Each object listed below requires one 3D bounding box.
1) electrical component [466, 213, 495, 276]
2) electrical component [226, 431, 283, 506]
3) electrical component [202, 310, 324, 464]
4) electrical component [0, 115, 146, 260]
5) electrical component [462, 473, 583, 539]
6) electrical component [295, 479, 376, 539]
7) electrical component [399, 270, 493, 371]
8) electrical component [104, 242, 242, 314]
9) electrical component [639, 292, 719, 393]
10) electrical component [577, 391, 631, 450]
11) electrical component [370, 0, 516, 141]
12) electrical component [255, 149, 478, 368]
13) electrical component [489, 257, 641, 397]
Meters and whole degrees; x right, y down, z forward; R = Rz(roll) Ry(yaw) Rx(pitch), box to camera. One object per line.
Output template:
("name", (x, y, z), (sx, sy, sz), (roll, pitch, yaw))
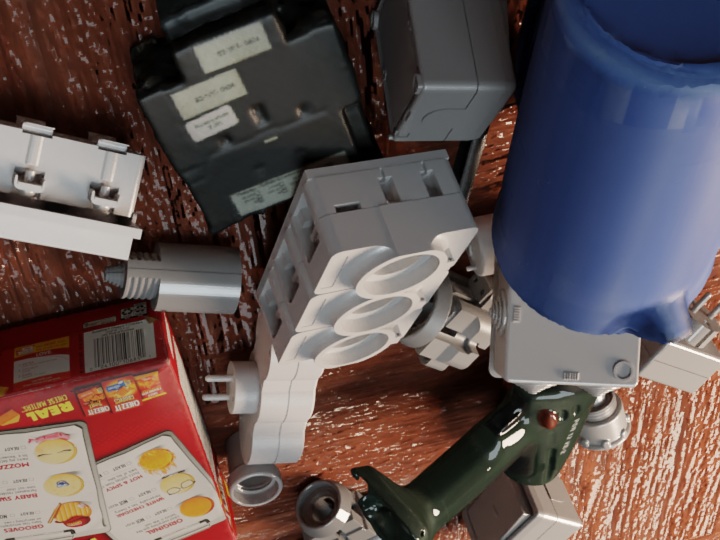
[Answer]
("electrical component", (0.106, -0.021, 0.723), (0.078, 0.040, 0.040), (-11, 133, -8))
("electrical component", (-0.082, 0.148, 0.813), (0.040, 0.046, 0.040), (-8, 133, -9))
("electrical component", (-0.073, 0.081, 0.751), (0.074, 0.052, 0.138), (1, 130, -17))
("electrical component", (-0.184, -0.050, 0.587), (0.121, 0.079, 0.063), (11, 97, -25))
("electrical component", (0.132, 0.218, 0.930), (0.061, 0.061, 0.096), (21, 122, -31))
("electrical component", (-0.022, 0.201, 0.880), (0.066, 0.048, 0.055), (-28, 140, 10))
("electrical component", (0.056, 0.030, 0.742), (0.057, 0.058, 0.078), (22, 121, -35))
("electrical component", (-0.119, 0.005, 0.675), (0.081, 0.043, 0.043), (3, 130, -20))
("electrical component", (0.248, 0.047, 0.823), (0.066, 0.047, 0.076), (18, 123, -30))
("electrical component", (0.190, 0.111, 0.866), (0.048, 0.048, 0.062), (-21, 125, 2))
("electrical component", (0.046, -0.124, 0.580), (0.061, 0.096, 0.061), (-3, 161, -15))
("electrical component", (0.000, 0.000, 0.650), (0.089, 0.061, 0.150), (-11, 155, -22))
("electrical component", (0.130, 0.028, 0.676), (0.100, 0.048, 0.099), (3, 92, -2))
